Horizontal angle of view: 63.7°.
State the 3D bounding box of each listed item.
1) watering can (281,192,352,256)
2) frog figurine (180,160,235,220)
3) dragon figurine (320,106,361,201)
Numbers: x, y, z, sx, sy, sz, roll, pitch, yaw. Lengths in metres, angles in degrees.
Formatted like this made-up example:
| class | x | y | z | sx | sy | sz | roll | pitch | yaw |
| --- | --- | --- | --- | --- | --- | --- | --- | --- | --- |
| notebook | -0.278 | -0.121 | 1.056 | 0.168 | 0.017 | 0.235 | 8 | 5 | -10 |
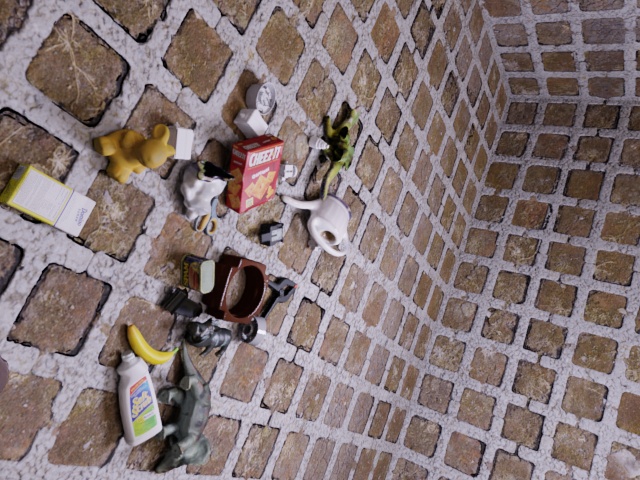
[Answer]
| class | x | y | z | sx | sy | sz | roll | pitch | yaw |
| --- | --- | --- | --- | --- | --- | --- | --- | --- | --- |
| watering can | 0.006 | -0.096 | 1.908 | 0.343 | 0.103 | 0.230 | 48 | 42 | -23 |
| frog figurine | -0.335 | -0.140 | 1.453 | 0.156 | 0.123 | 0.139 | -53 | 168 | 30 |
| dragon figurine | 0.086 | -0.331 | 1.984 | 0.241 | 0.122 | 0.412 | 20 | 83 | -64 |
